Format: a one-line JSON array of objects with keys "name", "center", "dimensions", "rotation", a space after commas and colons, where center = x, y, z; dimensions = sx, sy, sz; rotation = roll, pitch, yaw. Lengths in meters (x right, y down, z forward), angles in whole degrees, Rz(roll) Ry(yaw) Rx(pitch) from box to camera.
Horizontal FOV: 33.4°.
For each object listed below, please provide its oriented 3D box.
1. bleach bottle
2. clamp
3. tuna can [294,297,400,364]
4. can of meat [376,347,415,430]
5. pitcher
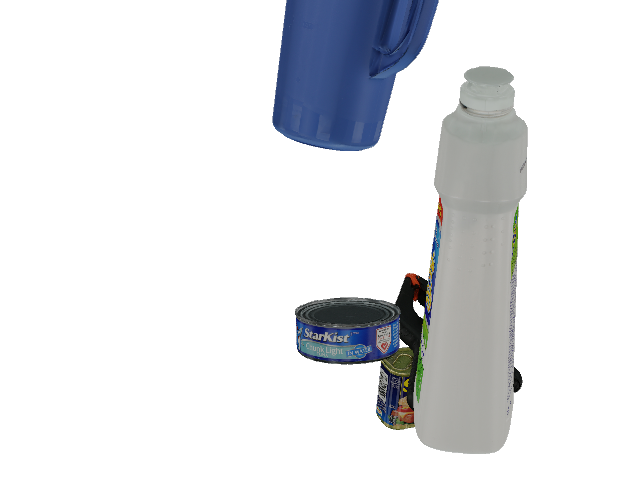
[{"name": "bleach bottle", "center": [0.097, 0.010, 0.674], "dimensions": [0.068, 0.251, 0.102], "rotation": [4, 31, 7]}, {"name": "clamp", "center": [0.132, 0.102, 1.094], "dimensions": [0.120, 0.171, 0.039], "rotation": [1, -44, -14]}, {"name": "tuna can", "center": [0.022, 0.073, 0.868], "dimensions": [0.086, 0.034, 0.086], "rotation": [-1, 11, 0]}, {"name": "can of meat", "center": [0.120, 0.181, 1.318], "dimensions": [0.102, 0.084, 0.057], "rotation": [-6, 26, -21]}, {"name": "pitcher", "center": [0.032, -0.210, 1.010], "dimensions": [0.145, 0.243, 0.149], "rotation": [11, 18, 0]}]
